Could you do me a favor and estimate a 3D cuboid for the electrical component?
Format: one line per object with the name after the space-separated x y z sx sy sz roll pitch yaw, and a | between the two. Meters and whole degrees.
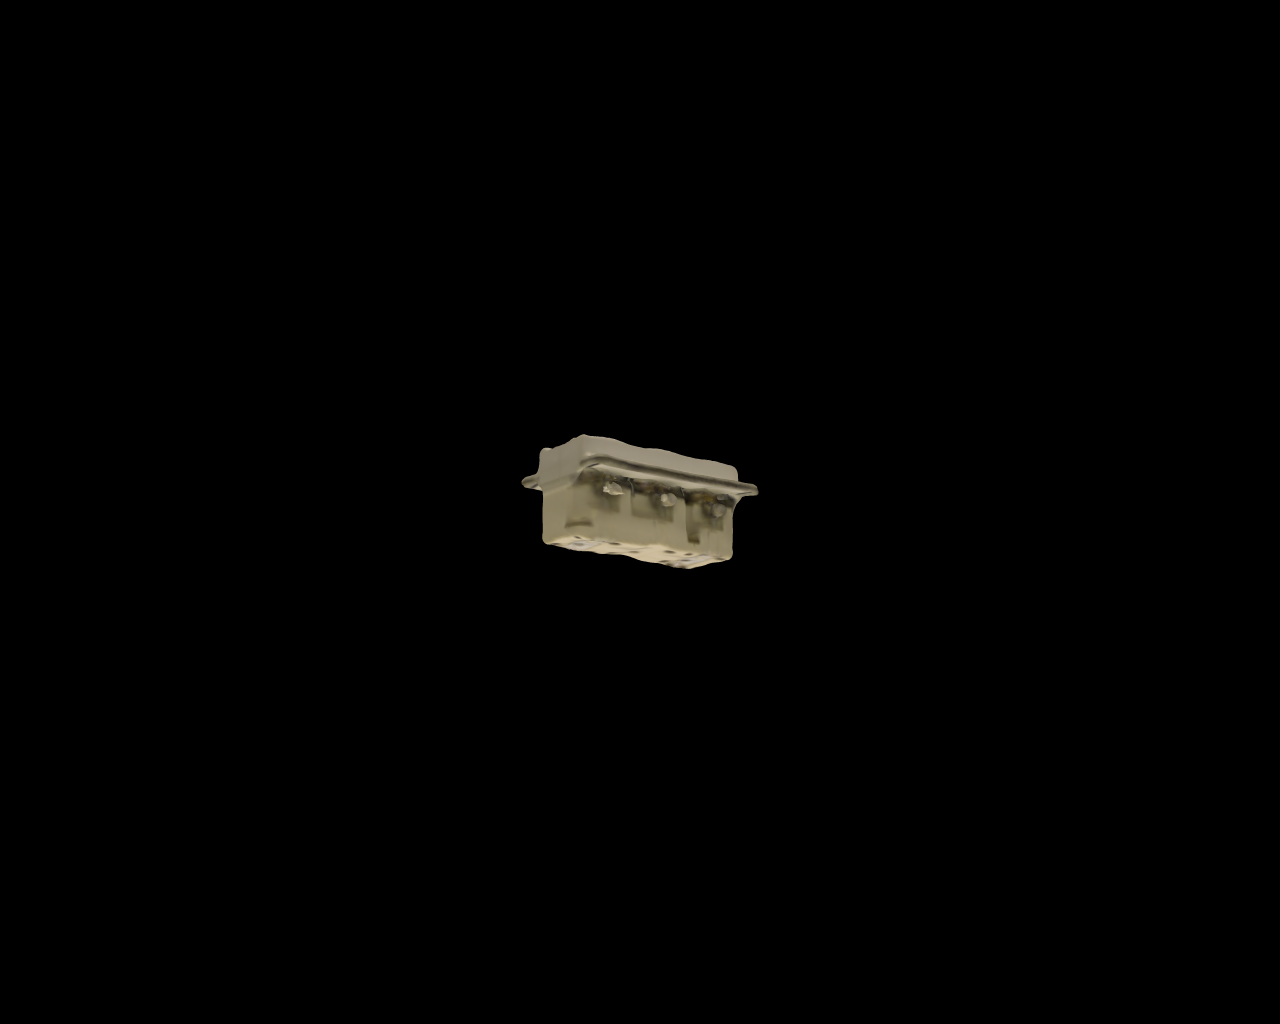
0.001 -0.003 0.650 0.121 0.063 0.078 11 -17 -37 | electrical component
